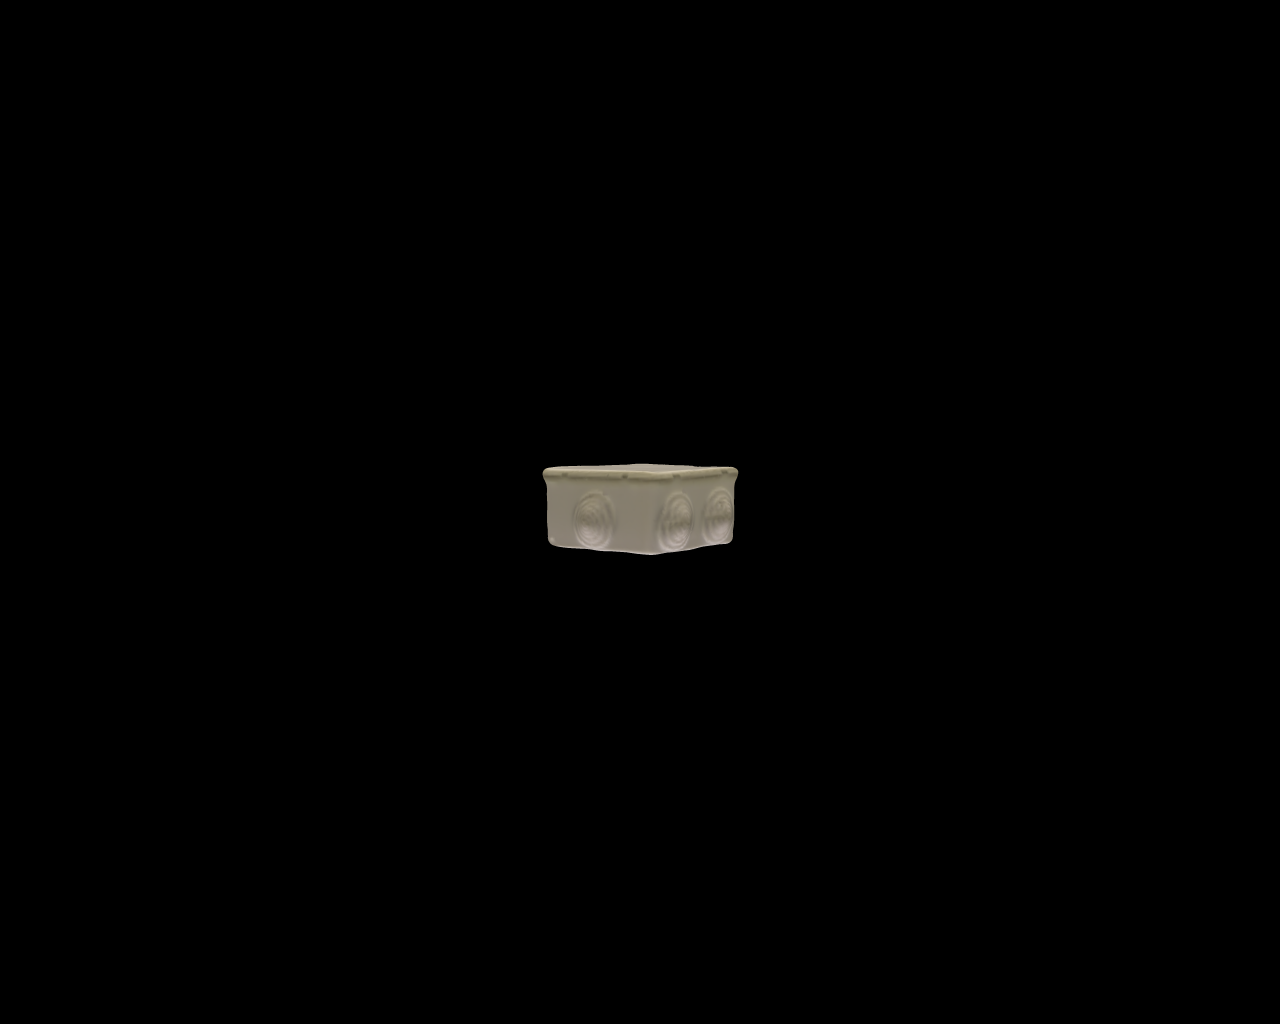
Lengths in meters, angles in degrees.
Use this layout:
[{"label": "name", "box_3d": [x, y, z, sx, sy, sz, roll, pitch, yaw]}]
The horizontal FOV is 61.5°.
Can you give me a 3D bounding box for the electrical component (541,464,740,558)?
[{"label": "electrical component", "box_3d": [0.001, -0.003, 0.650, 0.100, 0.048, 0.100, 4, 6, 39]}]
